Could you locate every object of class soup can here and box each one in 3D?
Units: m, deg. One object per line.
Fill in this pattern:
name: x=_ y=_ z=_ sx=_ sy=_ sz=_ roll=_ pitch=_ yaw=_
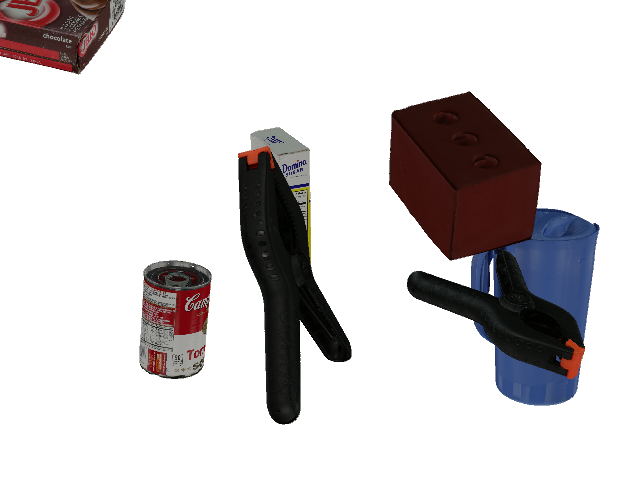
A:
soup can: x=-0.148 y=0.080 z=1.078 sx=0.068 sy=0.102 sz=0.068 roll=6 pitch=20 yaw=-2

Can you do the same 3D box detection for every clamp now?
clamp: x=-0.024 y=0.029 z=0.866 sx=0.036 sy=0.210 sz=0.164 roll=-12 pitch=1 yaw=18
clamp: x=0.173 y=0.059 z=0.942 sx=0.120 sy=0.039 sz=0.172 roll=-25 pitch=44 yaw=-33

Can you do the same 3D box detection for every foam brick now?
foam brick: x=0.077 y=-0.036 z=0.587 sx=0.053 sy=0.051 sz=0.078 roll=-16 pitch=43 yaw=-18

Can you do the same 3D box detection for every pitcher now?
pitcher: x=0.277 y=0.088 z=1.385 sx=0.149 sy=0.243 sz=0.144 roll=5 pitch=19 yaw=16

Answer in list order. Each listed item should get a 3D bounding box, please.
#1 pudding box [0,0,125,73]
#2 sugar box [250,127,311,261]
pudding box: x=-0.207 y=-0.176 z=0.816 sx=0.090 sy=0.039 sz=0.113 roll=14 pitch=36 yaw=2
sugar box: x=-0.047 y=-0.035 z=1.257 sx=0.048 sy=0.176 sz=0.093 roll=-14 pitch=26 yaw=-21
